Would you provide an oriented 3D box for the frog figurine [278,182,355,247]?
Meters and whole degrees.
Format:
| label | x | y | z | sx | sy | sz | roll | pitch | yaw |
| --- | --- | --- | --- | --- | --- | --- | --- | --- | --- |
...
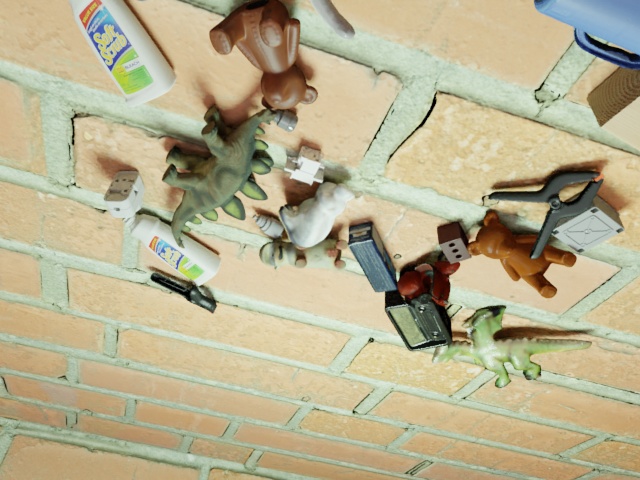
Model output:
| label | x | y | z | sx | sy | sz | roll | pitch | yaw |
| --- | --- | --- | --- | --- | --- | --- | --- | --- | --- |
| frog figurine | 0.003 | -0.055 | 1.090 | 0.159 | 0.124 | 0.136 | -16 | 167 | 11 |

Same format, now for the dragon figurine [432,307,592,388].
| label | x | y | z | sx | sy | sz | roll | pitch | yaw |
| --- | --- | --- | --- | --- | --- | --- | --- | --- | --- |
| dragon figurine | 0.507 | 0.276 | 1.418 | 0.407 | 0.125 | 0.239 | -25 | 122 | 19 |

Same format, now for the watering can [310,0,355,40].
| label | x | y | z | sx | sy | sz | roll | pitch | yaw |
| --- | --- | --- | --- | --- | --- | --- | --- | --- | --- |
| watering can | -0.077 | -0.421 | 0.673 | 0.347 | 0.106 | 0.219 | 27 | 136 | -1 |
